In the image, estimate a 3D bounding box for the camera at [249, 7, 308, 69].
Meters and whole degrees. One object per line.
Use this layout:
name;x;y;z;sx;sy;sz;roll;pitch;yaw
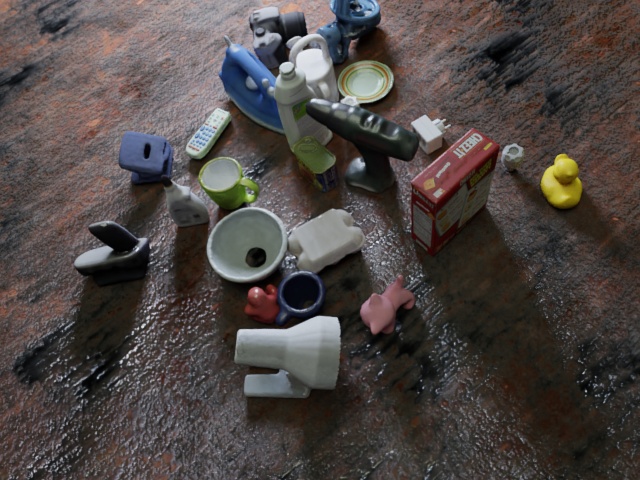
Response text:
camera;-0.101;-0.521;1.426;0.136;0.101;0.143;-11;62;4

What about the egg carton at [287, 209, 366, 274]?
egg carton;0.011;0.004;1.158;0.150;0.069;0.107;-30;62;-7

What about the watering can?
watering can;-0.024;-0.386;1.292;0.172;0.194;0.101;36;74;23

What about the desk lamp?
desk lamp;-0.054;0.206;0.983;0.203;0.214;0.118;-3;63;8

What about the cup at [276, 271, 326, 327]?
cup;-0.036;0.127;1.088;0.091;0.095;0.118;31;72;22

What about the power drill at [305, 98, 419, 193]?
power drill;0.088;-0.189;1.165;0.229;0.209;0.076;18;67;17

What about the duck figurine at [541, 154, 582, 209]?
duck figurine;0.485;-0.121;1.136;0.077;0.086;0.104;-5;62;7

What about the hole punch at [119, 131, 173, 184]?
hole punch;-0.396;-0.194;1.312;0.101;0.091;0.108;-4;63;7

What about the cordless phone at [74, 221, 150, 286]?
cordless phone;-0.440;0.012;1.161;0.147;0.185;0.094;-15;62;1

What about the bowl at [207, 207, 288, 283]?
bowl;-0.141;0.022;1.170;0.167;0.075;0.167;-4;63;7

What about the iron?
iron;-0.143;-0.363;1.329;0.119;0.142;0.257;-37;63;-10

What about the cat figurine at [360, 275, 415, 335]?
cat figurine;0.119;0.120;1.054;0.067;0.118;0.128;32;72;22

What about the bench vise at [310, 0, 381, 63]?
bench vise;0.064;-0.534;1.339;0.121;0.220;0.207;23;69;19

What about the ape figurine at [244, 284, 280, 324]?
ape figurine;-0.113;0.119;1.106;0.078;0.092;0.076;-26;62;-4

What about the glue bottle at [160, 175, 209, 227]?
glue bottle;-0.292;-0.085;1.193;0.078;0.173;0.037;-8;62;5
